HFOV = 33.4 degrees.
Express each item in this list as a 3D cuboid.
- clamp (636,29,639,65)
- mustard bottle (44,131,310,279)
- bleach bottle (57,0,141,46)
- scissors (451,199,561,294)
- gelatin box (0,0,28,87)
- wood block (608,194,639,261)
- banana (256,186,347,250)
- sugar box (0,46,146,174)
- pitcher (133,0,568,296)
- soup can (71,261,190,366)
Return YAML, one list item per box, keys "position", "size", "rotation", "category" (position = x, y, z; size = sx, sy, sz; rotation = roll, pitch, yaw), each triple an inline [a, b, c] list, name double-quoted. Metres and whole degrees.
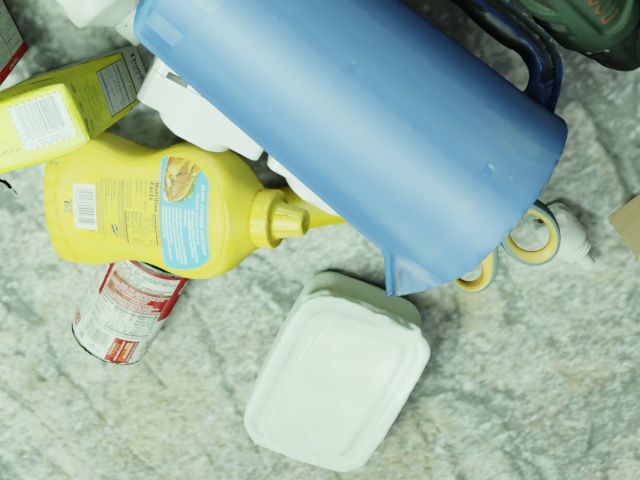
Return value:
- position: [0.258, -0.122, 0.712]
  size: [0.165, 0.036, 0.209]
  rotation: [-41, 146, 24]
  category: "clamp"
- position: [-0.099, -0.023, 0.748]
  size: [0.192, 0.058, 0.096]
  rotation: [7, 106, 20]
  category: "mustard bottle"
- position: [-0.203, -0.217, 0.678]
  size: [0.250, 0.102, 0.068]
  rotation: [44, 141, -22]
  category: "bleach bottle"
- position: [0.117, -0.050, 0.726]
  size: [0.096, 0.016, 0.202]
  rotation: [-3, 122, 3]
  category: "scissors"
- position: [-0.241, -0.152, 0.731]
  size: [0.030, 0.073, 0.089]
  rotation: [-17, 119, 11]
  category: "gelatin box"
- position: [0.325, -0.031, 0.763]
  size: [0.206, 0.091, 0.090]
  rotation: [-38, 106, 13]
  category: "wood block"
- position: [-0.004, -0.015, 0.827]
  size: [0.198, 0.037, 0.069]
  rotation: [-6, 119, 5]
  category: "banana"
- position: [-0.178, -0.088, 0.707]
  size: [0.093, 0.176, 0.048]
  rotation: [-15, 108, 8]
  category: "sugar box"
- position: [0.021, -0.099, 0.632]
  size: [0.242, 0.149, 0.145]
  rotation: [38, 126, -9]
  category: "pitcher"
- position: [-0.148, 0.042, 0.846]
  size: [0.068, 0.068, 0.102]
  rotation: [26, 118, -13]
  category: "soup can"
